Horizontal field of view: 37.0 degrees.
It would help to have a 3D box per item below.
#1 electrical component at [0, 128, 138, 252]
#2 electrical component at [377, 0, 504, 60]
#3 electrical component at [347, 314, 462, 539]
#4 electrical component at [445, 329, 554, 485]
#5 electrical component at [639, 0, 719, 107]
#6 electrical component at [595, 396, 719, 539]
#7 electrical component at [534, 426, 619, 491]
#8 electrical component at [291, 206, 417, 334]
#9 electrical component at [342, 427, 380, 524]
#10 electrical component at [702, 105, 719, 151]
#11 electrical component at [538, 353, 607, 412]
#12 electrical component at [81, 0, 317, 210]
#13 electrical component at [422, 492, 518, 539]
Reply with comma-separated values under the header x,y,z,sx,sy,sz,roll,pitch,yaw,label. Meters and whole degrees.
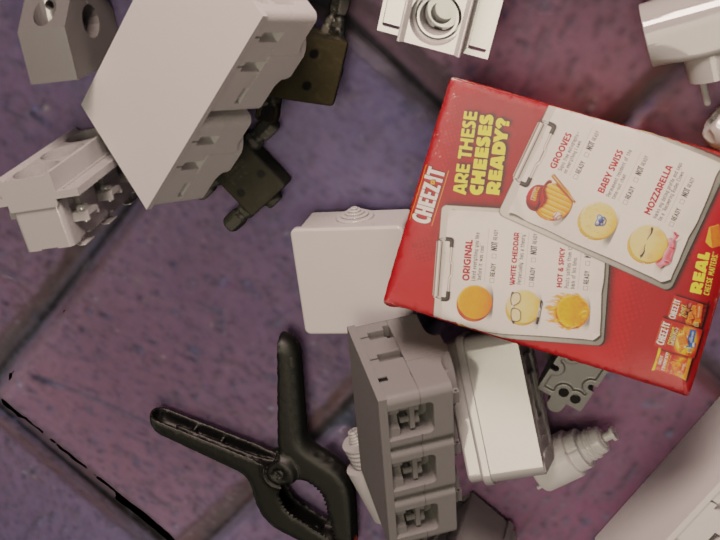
x,y,z,sx,sy,sz,roll,pitch,yaw,label
-0.219,-0.064,0.826,0.079,0.121,0.063,-7,113,17,electrical component
0.065,-0.213,0.720,0.079,0.063,0.121,17,116,7,electrical component
0.036,0.120,0.809,0.062,0.089,0.150,-12,125,-10,electrical component
0.106,0.100,0.820,0.057,0.078,0.113,-12,89,16,electrical component
0.233,-0.149,0.714,0.077,0.044,0.079,-13,109,19,electrical component
0.256,0.191,0.819,0.060,0.105,0.186,32,117,0,electrical component
0.169,0.146,0.859,0.078,0.040,0.040,-31,102,24,electrical component
0.000,0.000,0.836,0.100,0.048,0.099,-1,112,15,electrical component
0.012,0.168,0.908,0.043,0.043,0.081,-22,105,22,electrical component
0.268,-0.088,0.736,0.061,0.035,0.035,34,117,-3,electrical component
0.164,0.069,0.819,0.048,0.055,0.066,28,117,1,electrical component
-0.116,-0.146,0.763,0.105,0.060,0.186,55,130,19,electrical component
0.071,0.257,0.895,0.056,0.108,0.108,41,116,-2,electrical component
